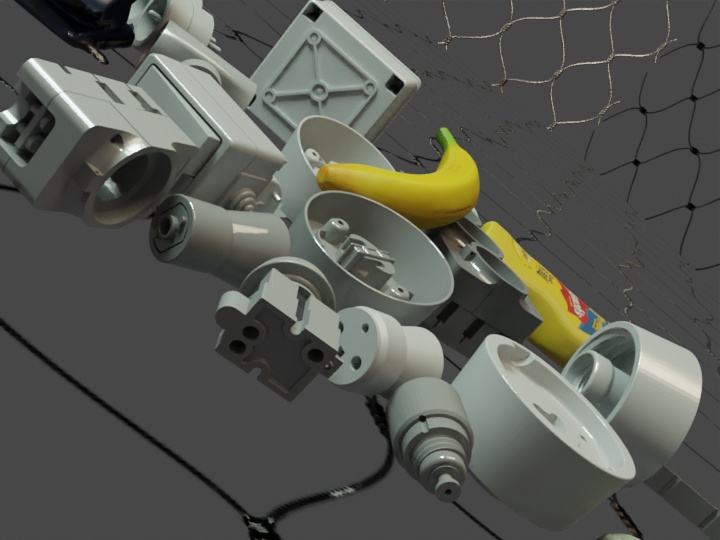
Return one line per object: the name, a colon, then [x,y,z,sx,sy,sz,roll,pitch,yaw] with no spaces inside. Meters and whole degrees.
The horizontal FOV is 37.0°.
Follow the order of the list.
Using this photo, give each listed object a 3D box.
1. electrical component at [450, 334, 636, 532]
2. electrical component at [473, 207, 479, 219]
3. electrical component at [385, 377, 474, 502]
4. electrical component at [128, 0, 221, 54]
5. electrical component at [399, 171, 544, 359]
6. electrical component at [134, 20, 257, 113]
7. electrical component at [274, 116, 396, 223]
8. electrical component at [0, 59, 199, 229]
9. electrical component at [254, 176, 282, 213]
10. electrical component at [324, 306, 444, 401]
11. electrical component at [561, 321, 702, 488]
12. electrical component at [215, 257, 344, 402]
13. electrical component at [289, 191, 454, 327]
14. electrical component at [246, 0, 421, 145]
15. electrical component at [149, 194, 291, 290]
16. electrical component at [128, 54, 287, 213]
electrical component: [0.090,0.094,0.593,0.108,0.060,0.108,37,16,-13]
electrical component: [0.082,-0.042,0.974,0.045,0.045,0.055,43,16,8]
electrical component: [0.036,0.085,0.527,0.040,0.040,0.078,35,16,-20]
electrical component: [-0.141,-0.194,0.846,0.074,0.052,0.138,30,19,-35]
electrical component: [0.067,-0.005,0.806,0.089,0.061,0.150,32,18,-30]
electrical component: [-0.115,-0.130,0.749,0.077,0.043,0.079,35,17,-20]
electrical component: [-0.015,-0.054,0.741,0.099,0.064,0.099,38,16,-13]
electrical component: [-0.125,-0.057,0.514,0.055,0.050,0.089,46,16,18]
electrical component: [-0.079,-0.058,0.644,0.078,0.040,0.040,50,18,30]
electrical component: [0.011,0.046,0.566,0.055,0.045,0.045,23,24,-47]
electrical component: [0.171,0.086,0.730,0.060,0.108,0.108,31,18,-14]
electrical component: [-0.037,0.024,0.514,0.066,0.048,0.055,37,24,-15]
electrical component: [0.000,0.000,0.629,0.099,0.064,0.099,38,16,-13]
electrical component: [-0.026,-0.149,0.891,0.109,0.108,0.056,42,18,4]
electrical component: [-0.073,-0.015,0.542,0.065,0.044,0.044,17,28,-46]
electrical component: [-0.092,-0.063,0.587,0.096,0.061,0.061,48,17,23]
